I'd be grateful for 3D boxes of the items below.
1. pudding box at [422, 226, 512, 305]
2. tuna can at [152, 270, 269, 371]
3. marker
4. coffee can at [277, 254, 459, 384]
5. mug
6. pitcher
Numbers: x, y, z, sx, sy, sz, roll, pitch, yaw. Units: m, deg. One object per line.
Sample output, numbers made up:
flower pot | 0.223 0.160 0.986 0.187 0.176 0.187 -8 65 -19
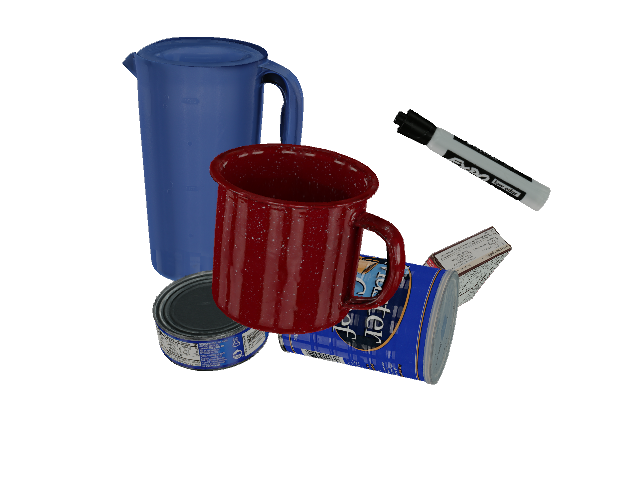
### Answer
pudding box | 0.141 0.039 1.132 0.113 0.039 0.090 -24 -26 -44
tuna can | -0.082 0.060 0.805 0.086 0.034 0.086 -3 33 2
marker | 0.106 -0.058 0.753 0.121 0.020 0.020 29 -3 -5
coffee can | 0.045 0.065 0.957 0.140 0.103 0.102 10 3 17
mug | -0.007 0.003 0.592 0.117 0.081 0.093 16 26 21
pitcher | -0.112 -0.081 1.096 0.144 0.243 0.149 -11 26 -29
